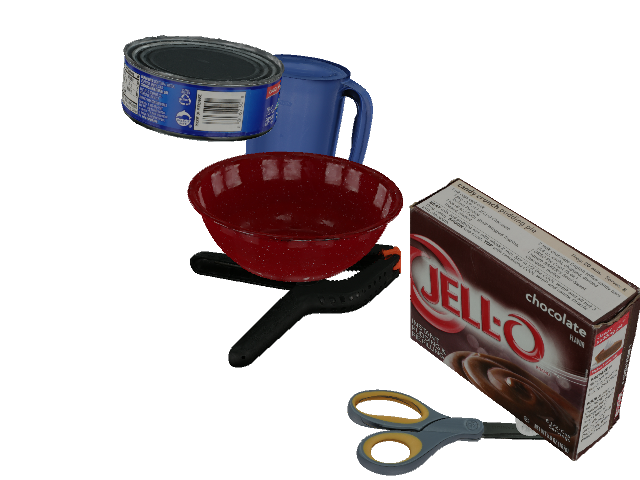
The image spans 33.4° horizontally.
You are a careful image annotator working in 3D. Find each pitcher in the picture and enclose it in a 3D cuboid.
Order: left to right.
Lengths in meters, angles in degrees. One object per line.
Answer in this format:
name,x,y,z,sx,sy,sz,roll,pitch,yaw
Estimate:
pitcher,-0.030,-0.117,1.415,0.144,0.243,0.149,-3,24,-22

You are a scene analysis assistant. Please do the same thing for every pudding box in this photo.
pudding box,0.091,0.035,0.502,0.039,0.090,0.114,-34,49,-28

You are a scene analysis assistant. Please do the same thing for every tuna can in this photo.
tuna can,-0.064,-0.083,0.575,0.086,0.034,0.086,7,24,-3

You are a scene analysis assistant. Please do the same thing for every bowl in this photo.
bowl,-0.020,-0.013,0.809,0.162,0.055,0.162,3,26,-1

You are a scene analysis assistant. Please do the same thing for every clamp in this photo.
clamp,-0.016,0.051,1.054,0.210,0.036,0.164,-10,40,-8

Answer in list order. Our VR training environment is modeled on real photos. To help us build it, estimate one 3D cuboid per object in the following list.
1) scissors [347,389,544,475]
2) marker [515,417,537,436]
scissors,0.117,0.172,0.902,0.202,0.016,0.096,12,40,11
marker,0.139,0.087,0.727,0.020,0.020,0.121,0,30,6
